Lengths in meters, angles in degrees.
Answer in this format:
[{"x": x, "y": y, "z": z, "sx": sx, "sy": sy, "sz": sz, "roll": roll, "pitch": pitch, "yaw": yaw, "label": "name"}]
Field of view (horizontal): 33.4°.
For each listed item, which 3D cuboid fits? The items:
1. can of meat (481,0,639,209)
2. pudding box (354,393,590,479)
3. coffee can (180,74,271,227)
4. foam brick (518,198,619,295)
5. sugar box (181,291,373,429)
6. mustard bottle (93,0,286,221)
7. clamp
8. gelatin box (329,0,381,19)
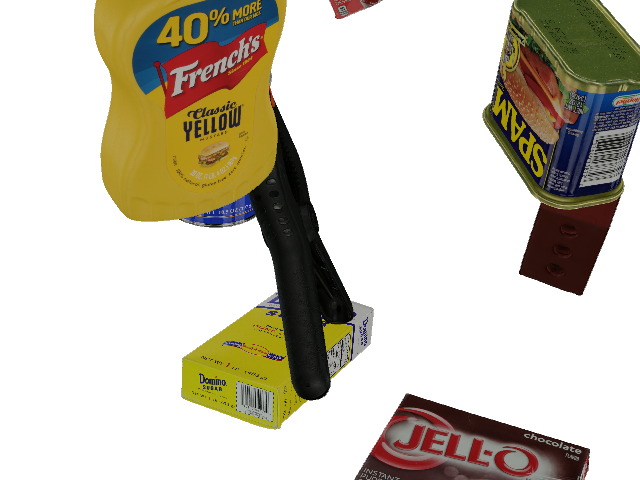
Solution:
[{"x": 0.138, "y": -0.083, "z": 0.603, "sx": 0.057, "sy": 0.084, "sz": 0.102, "roll": -9, "pitch": 46, "yaw": -14, "label": "can of meat"}, {"x": 0.082, "y": 0.136, "z": 0.585, "sx": 0.114, "sy": 0.039, "sz": 0.089, "roll": 16, "pitch": 33, "yaw": 18, "label": "pudding box"}, {"x": -0.101, "y": -0.098, "z": 1.026, "sx": 0.103, "sy": 0.140, "sz": 0.103, "roll": 3, "pitch": 34, "yaw": -2, "label": "coffee can"}, {"x": 0.189, "y": -0.008, "z": 0.807, "sx": 0.053, "sy": 0.078, "sz": 0.051, "roll": 21, "pitch": 49, "yaw": 14, "label": "foam brick"}, {"x": -0.032, "y": 0.094, "z": 0.920, "sx": 0.093, "sy": 0.048, "sz": 0.176, "roll": 15, "pitch": 28, "yaw": 23, "label": "sugar box"}, {"x": -0.063, "y": -0.099, "z": 0.530, "sx": 0.096, "sy": 0.192, "sz": 0.058, "roll": -19, "pitch": 51, "yaw": -24, "label": "mustard bottle"}, {"x": -0.018, "y": -0.007, "z": 0.756, "sx": 0.036, "sy": 0.210, "sz": 0.164, "roll": -14, "pitch": 5, "yaw": 10, "label": "clamp"}, {"x": 0.041, "y": -0.235, "z": 0.886, "sx": 0.089, "sy": 0.073, "sz": 0.030, "roll": -18, "pitch": 29, "yaw": 15, "label": "gelatin box"}]
